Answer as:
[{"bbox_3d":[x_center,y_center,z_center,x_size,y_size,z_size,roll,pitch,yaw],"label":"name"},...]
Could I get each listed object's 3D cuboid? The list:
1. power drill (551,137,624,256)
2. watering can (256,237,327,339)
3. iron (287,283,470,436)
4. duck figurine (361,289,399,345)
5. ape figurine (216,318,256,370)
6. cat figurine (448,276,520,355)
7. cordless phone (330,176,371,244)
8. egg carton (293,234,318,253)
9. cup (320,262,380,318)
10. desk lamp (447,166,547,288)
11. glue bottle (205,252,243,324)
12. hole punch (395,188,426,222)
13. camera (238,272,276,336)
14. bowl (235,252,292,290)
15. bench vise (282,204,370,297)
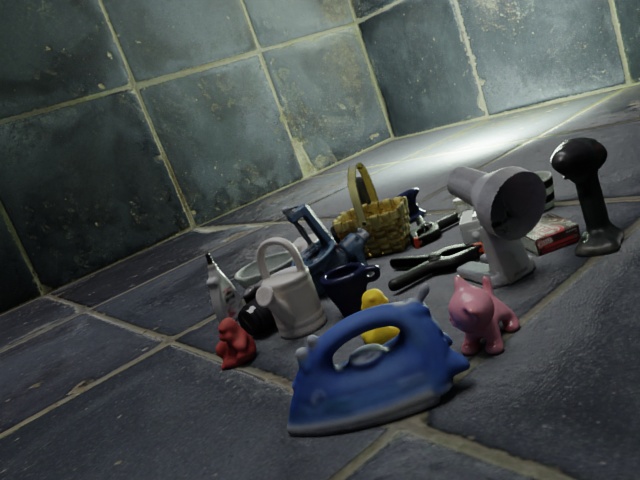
[{"bbox_3d":[0.469,-0.084,1.008,0.075,0.208,0.230,-10,16,37],"label":"power drill"},{"bbox_3d":[-0.064,0.089,1.119,0.101,0.194,0.173,-19,13,5],"label":"watering can"},{"bbox_3d":[0.056,0.159,0.765,0.258,0.141,0.118,-20,13,-1],"label":"iron"},{"bbox_3d":[0.098,0.126,0.967,0.077,0.086,0.104,-18,13,6],"label":"duck figurine"},{"bbox_3d":[-0.163,0.190,1.078,0.076,0.092,0.077,-27,15,-28],"label":"ape figurine"},{"bbox_3d":[0.226,0.098,0.819,0.067,0.118,0.128,-9,17,38],"label":"cat figurine"},{"bbox_3d":[0.090,-0.076,1.593,0.147,0.185,0.094,-19,13,3],"label":"cordless phone"},{"bbox_3d":[-0.031,0.031,1.591,0.107,0.069,0.150,-14,14,22],"label":"egg carton"},{"bbox_3d":[0.069,0.099,1.104,0.117,0.095,0.092,-16,13,16],"label":"cup"},{"bbox_3d":[0.305,-0.029,1.014,0.118,0.214,0.202,-24,14,-17],"label":"desk lamp"},{"bbox_3d":[-0.232,0.109,1.334,0.037,0.173,0.078,-13,15,28],"label":"glue bottle"},{"bbox_3d":[0.236,-0.097,1.675,0.109,0.091,0.100,-27,15,-27],"label":"hole punch"},{"bbox_3d":[-0.120,0.136,1.219,0.142,0.101,0.137,-7,18,45],"label":"camera"},{"bbox_3d":[-0.128,0.094,1.464,0.167,0.075,0.167,-19,13,5],"label":"bowl"},{"bbox_3d":[0.005,0.005,1.306,0.208,0.220,0.121,-29,16,-36],"label":"bench vise"}]
